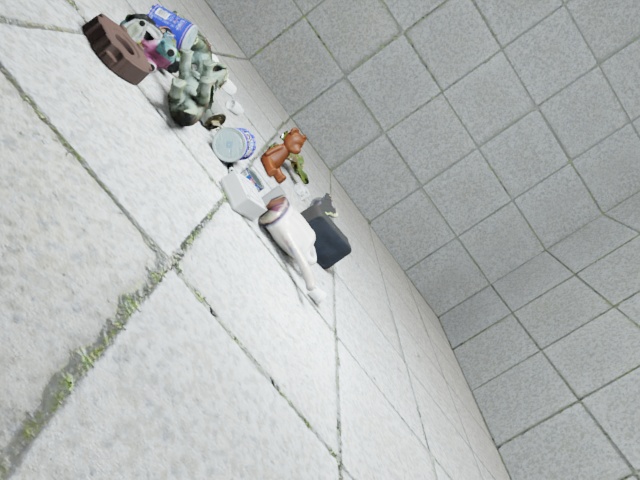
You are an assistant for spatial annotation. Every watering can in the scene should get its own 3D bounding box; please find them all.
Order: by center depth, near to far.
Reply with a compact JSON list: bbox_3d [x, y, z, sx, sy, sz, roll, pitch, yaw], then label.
[{"bbox_3d":[-0.079,-0.005,1.481,0.222,0.103,0.354,50,12,-20],"label":"watering can"}]

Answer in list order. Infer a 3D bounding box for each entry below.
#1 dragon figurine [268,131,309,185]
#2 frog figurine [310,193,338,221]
[{"bbox_3d":[-0.117,-0.347,2.251,0.241,0.121,0.416,51,12,-12],"label":"dragon figurine"},{"bbox_3d":[0.007,-0.113,2.240,0.138,0.124,0.156,48,-26,7],"label":"frog figurine"}]
